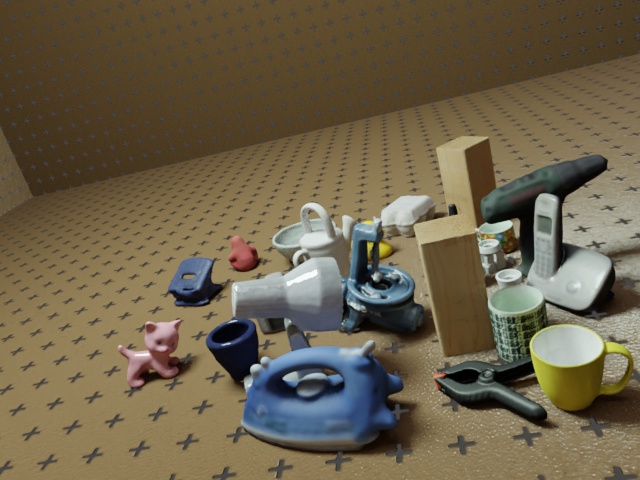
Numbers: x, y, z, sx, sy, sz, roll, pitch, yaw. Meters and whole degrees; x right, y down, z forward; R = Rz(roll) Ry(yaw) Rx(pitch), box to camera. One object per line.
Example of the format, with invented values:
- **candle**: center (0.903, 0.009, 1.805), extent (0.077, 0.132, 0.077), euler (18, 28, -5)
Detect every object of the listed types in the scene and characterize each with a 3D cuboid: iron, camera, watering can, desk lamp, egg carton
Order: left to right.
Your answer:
- **camera**: center (-0.068, 0.109, 1.190), extent (0.143, 0.101, 0.136), euler (-16, 21, -1)
- **desk lamp**: center (-0.048, 0.145, 0.925), extent (0.203, 0.214, 0.117), euler (-19, 21, -8)
- **iron**: center (-0.017, 0.214, 0.831), extent (0.257, 0.142, 0.119), euler (-8, 22, 18)
- **watering can**: center (0.010, 0.004, 1.268), extent (0.100, 0.194, 0.173), euler (-1, 25, 32)
- **egg carton**: center (0.225, -0.064, 1.466), extent (0.107, 0.069, 0.151), euler (3, 28, 40)

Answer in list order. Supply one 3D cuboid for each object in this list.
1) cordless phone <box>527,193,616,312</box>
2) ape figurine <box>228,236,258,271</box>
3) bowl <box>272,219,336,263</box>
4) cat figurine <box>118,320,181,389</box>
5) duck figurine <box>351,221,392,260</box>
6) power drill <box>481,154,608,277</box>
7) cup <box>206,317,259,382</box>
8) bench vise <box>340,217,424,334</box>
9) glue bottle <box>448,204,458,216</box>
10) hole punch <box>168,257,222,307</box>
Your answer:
- **cordless phone**: center (0.416, 0.018, 0.965), extent (0.094, 0.185, 0.147), euler (-24, 23, -22)
- **ape figurine**: center (-0.204, 0.030, 1.493), extent (0.078, 0.092, 0.076), euler (-18, 21, -7)
- **bowl**: center (-0.032, 0.011, 1.446), extent (0.167, 0.075, 0.167), euler (-13, 21, 5)
- **cat figurine**: center (-0.320, 0.206, 1.095), extent (0.128, 0.118, 0.067), euler (-17, 21, -5)
- **duck figurine**: center (0.117, -0.005, 1.368), extent (0.104, 0.086, 0.078), euler (4, 28, 41)
- **power drill**: center (0.424, -0.039, 1.072), extent (0.229, 0.209, 0.075), euler (-12, 21, 8)
- **cup**: center (-0.146, 0.196, 1.030), extent (0.091, 0.095, 0.117), euler (-14, 21, 4)
- **bench vise**: center (0.070, 0.068, 1.028), extent (0.207, 0.220, 0.121), euler (-8, 22, 19)
- **glue bottle**: center (0.267, 0.010, 1.105), extent (0.077, 0.173, 0.037), euler (2, 27, 37)
- **hole punch**: center (-0.306, 0.101, 1.387), extent (0.108, 0.091, 0.101), euler (-4, 24, 28)
